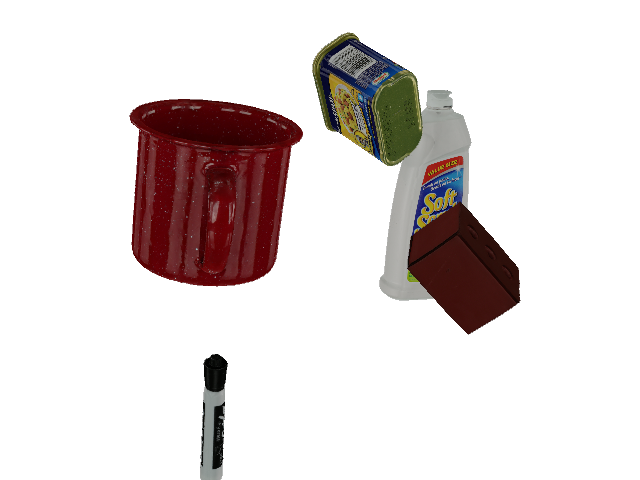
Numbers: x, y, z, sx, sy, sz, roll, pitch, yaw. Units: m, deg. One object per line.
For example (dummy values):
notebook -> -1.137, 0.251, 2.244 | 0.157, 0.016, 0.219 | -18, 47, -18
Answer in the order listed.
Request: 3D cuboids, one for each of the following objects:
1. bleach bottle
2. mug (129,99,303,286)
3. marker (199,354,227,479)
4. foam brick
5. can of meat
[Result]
bleach bottle -> 0.129, -0.056, 1.298 | 0.102, 0.251, 0.068 | -3, 17, -17
mug -> -0.058, -0.022, 0.576 | 0.093, 0.081, 0.117 | 3, 21, -14
marker -> -0.086, 0.144, 0.861 | 0.020, 0.121, 0.020 | 4, 28, -2
foam brick -> 0.111, 0.022, 0.821 | 0.051, 0.078, 0.053 | -35, 19, 24
can of meat -> 0.046, -0.128, 0.984 | 0.057, 0.102, 0.084 | -37, 52, -19
